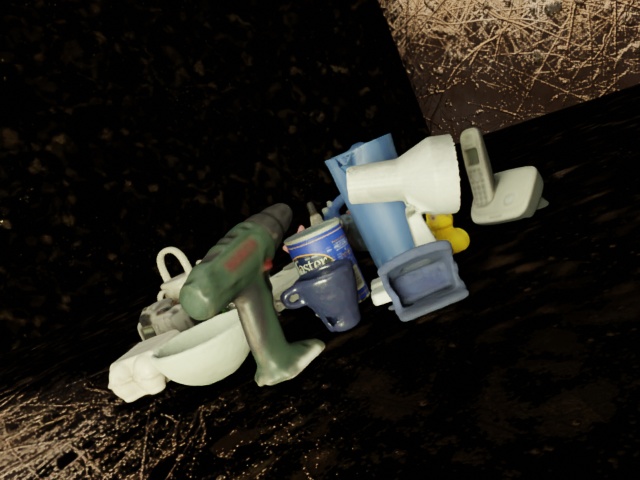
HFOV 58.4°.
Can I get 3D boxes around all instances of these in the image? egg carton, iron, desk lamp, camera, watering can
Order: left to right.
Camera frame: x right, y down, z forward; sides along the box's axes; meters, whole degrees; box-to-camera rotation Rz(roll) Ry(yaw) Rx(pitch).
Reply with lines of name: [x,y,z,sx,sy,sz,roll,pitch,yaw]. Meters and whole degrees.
egg carton: [-0.287,0.213,0.982,0.107,0.069,0.150,-21,8,15]
camera: [-0.308,0.168,1.241,0.142,0.101,0.137,-17,9,39]
watering can: [-0.332,0.106,1.401,0.100,0.194,0.173,-22,8,13]
iron: [0.092,-0.080,1.633,0.259,0.141,0.118,-26,8,-17]
desk lamp: [0.139,-0.037,0.887,0.203,0.213,0.118,-22,8,7]

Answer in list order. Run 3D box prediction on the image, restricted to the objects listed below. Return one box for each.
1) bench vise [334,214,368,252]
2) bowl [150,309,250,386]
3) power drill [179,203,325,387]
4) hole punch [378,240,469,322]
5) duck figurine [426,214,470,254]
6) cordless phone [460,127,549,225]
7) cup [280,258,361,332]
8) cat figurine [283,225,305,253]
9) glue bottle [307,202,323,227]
bench vise: [0.113,-0.094,1.360,0.121,0.220,0.208,-15,11,47]
bowl: [-0.166,0.173,0.874,0.167,0.075,0.167,-23,7,3]
power drill: [-0.076,0.075,0.771,0.075,0.208,0.230,-18,9,37]
hole punch: [0.133,0.048,0.779,0.108,0.091,0.101,-23,7,3]
duck figurine: [0.219,-0.021,1.033,0.077,0.086,0.104,-24,7,-2]
cordless phone: [0.325,-0.124,1.054,0.094,0.185,0.147,-28,9,-29]
cup: [0.009,0.092,0.835,0.118,0.095,0.091,-25,8,-15]
cat figurine: [-0.018,0.020,1.348,0.127,0.118,0.067,-18,9,36]
glue bottle: [0.011,0.004,1.151,0.078,0.173,0.037,-26,8,-21]
